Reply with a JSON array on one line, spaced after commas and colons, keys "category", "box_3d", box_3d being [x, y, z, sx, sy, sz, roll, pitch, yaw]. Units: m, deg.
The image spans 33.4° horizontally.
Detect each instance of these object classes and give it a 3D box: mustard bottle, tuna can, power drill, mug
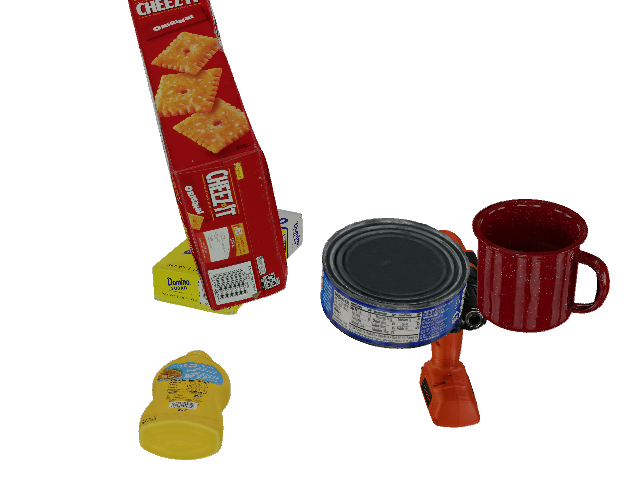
[{"category": "mustard bottle", "box_3d": [-0.160, 0.190, 1.305, 0.096, 0.058, 0.191, 2, 25, 1]}, {"category": "tuna can", "box_3d": [0.043, 0.024, 0.624, 0.086, 0.034, 0.086, 2, 35, -2]}, {"category": "power drill", "box_3d": [0.143, 0.102, 1.139, 0.057, 0.188, 0.184, -1, 24, -2]}, {"category": "mug", "box_3d": [0.182, 0.025, 0.882, 0.117, 0.081, 0.093, 16, 35, 29]}]

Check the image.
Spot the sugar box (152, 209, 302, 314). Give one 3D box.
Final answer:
[{"category": "sugar box", "box_3d": [-0.094, 0.014, 1.133, 0.093, 0.048, 0.176, 10, 30, 19]}]

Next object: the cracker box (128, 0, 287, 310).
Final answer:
[{"category": "cracker box", "box_3d": [-0.089, -0.078, 0.858, 0.072, 0.214, 0.164, -15, -41, -5]}]
